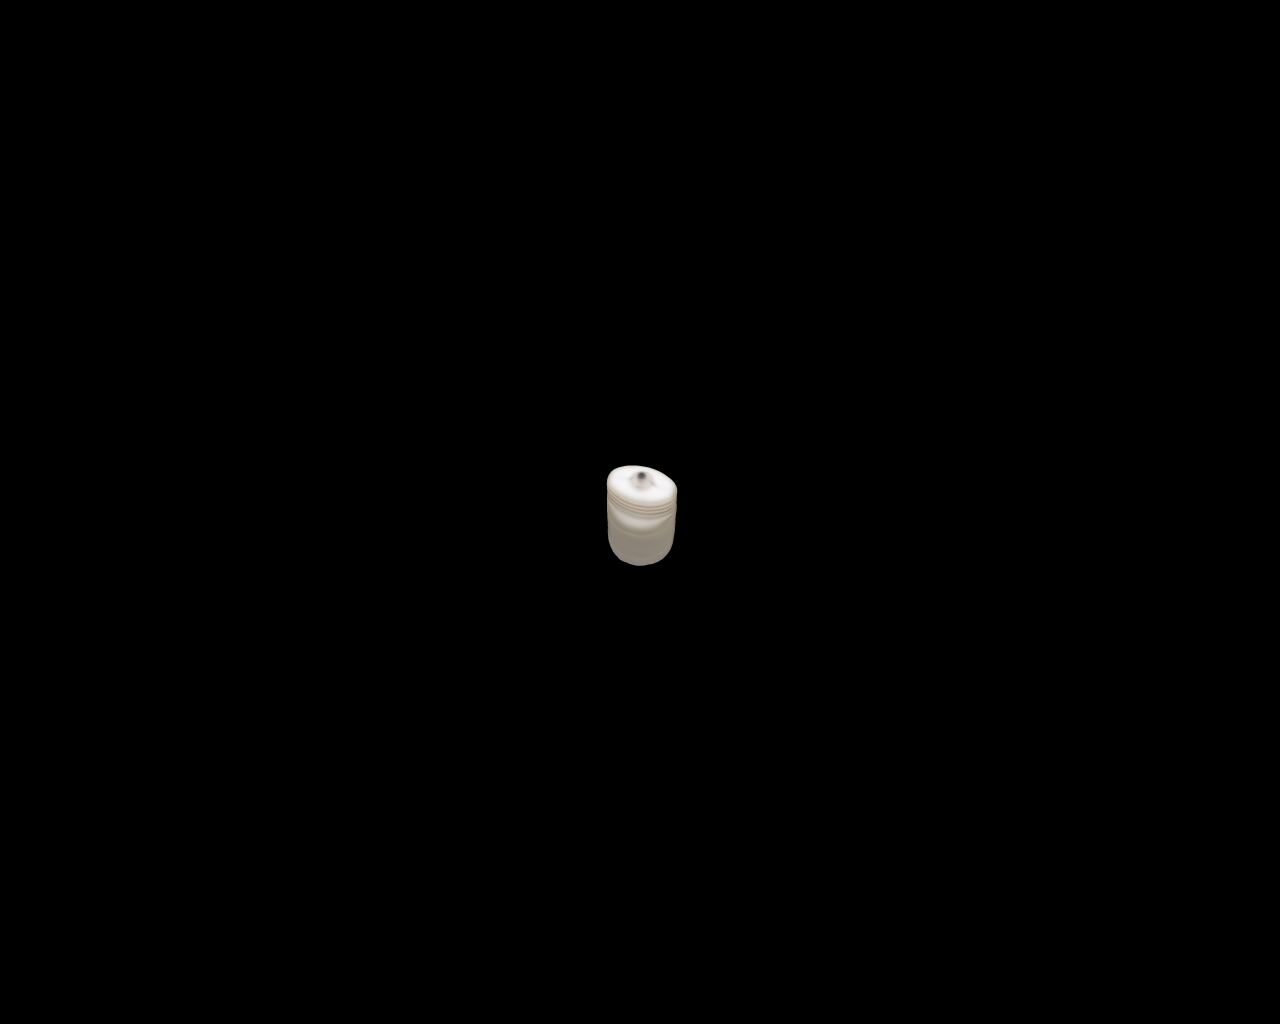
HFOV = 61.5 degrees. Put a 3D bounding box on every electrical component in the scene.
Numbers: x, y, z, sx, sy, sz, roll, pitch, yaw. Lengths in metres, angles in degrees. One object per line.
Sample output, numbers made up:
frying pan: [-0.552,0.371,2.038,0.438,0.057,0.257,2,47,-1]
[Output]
electrical component: [0.001,-0.003,0.650,0.043,0.043,0.080,0,-28,0]
